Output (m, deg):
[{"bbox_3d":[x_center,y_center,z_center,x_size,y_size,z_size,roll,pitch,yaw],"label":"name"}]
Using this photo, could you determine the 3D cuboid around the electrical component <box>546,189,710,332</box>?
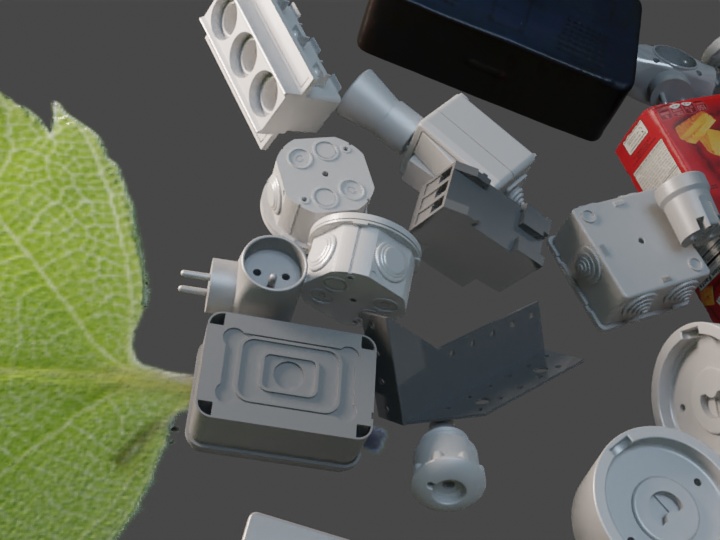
[{"bbox_3d":[0.207,-0.010,0.829,0.100,0.048,0.099,-14,62,-24],"label":"electrical component"}]

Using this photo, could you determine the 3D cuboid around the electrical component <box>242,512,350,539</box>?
[{"bbox_3d":[-0.036,0.199,0.618,0.100,0.048,0.099,18,54,-4],"label":"electrical component"}]

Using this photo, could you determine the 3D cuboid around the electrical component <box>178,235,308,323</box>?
[{"bbox_3d":[-0.080,0.013,0.714,0.079,0.077,0.044,9,55,-10],"label":"electrical component"}]

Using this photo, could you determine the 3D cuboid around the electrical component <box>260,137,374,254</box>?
[{"bbox_3d":[-0.030,-0.055,0.790,0.080,0.051,0.080,8,55,-11],"label":"electrical component"}]

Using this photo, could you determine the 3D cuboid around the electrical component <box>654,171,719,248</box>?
[{"bbox_3d":[0.249,-0.045,0.809,0.040,0.040,0.046,-7,64,-20],"label":"electrical component"}]

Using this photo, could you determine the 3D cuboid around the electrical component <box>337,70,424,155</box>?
[{"bbox_3d":[0.020,-0.123,0.857,0.065,0.044,0.044,39,55,5],"label":"electrical component"}]

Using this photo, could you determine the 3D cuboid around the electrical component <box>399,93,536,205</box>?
[{"bbox_3d":[0.084,-0.076,0.830,0.096,0.061,0.061,42,56,13],"label":"electrical component"}]

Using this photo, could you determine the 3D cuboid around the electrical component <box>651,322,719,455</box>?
[{"bbox_3d":[0.260,0.089,0.744,0.060,0.108,0.108,0,57,-23],"label":"electrical component"}]

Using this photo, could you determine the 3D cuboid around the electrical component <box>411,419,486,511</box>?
[{"bbox_3d":[0.056,0.122,0.702,0.048,0.048,0.062,11,33,-8],"label":"electrical component"}]

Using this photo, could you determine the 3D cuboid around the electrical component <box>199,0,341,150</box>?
[{"bbox_3d":[-0.069,-0.165,0.844,0.063,0.078,0.121,-1,55,-43],"label":"electrical component"}]

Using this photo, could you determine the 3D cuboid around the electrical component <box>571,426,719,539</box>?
[{"bbox_3d":[0.190,0.163,0.700,0.108,0.060,0.108,8,55,-11],"label":"electrical component"}]

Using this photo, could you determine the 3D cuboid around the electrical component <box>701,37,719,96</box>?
[{"bbox_3d":[0.350,-0.184,0.983,0.078,0.058,0.057,-15,65,-24],"label":"electrical component"}]

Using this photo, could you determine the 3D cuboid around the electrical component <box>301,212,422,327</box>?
[{"bbox_3d":[0.000,0.000,0.745,0.080,0.080,0.051,16,59,-5],"label":"electrical component"}]

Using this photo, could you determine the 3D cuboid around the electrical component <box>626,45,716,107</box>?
[{"bbox_3d":[0.271,-0.160,0.944,0.077,0.044,0.079,15,35,-6],"label":"electrical component"}]

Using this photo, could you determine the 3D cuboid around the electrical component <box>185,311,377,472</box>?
[{"bbox_3d":[-0.050,0.080,0.689,0.113,0.057,0.078,10,55,-9],"label":"electrical component"}]
